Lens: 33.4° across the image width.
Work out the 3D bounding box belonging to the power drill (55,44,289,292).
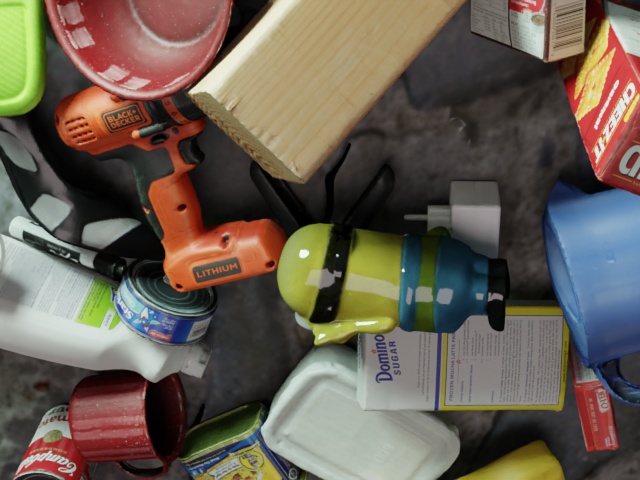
[{"bbox_3d":[-0.093,-0.057,0.840,0.185,0.057,0.187,-13,117,23],"label":"power drill"}]

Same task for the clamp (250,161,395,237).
[{"bbox_3d":[-0.006,0.001,0.906,0.120,0.039,0.171,16,121,13],"label":"clamp"}]

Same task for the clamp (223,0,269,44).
[{"bbox_3d":[-0.052,-0.174,0.809,0.210,0.036,0.165,17,121,1],"label":"clamp"}]

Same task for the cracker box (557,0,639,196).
[{"bbox_3d":[0.258,-0.083,0.725,0.164,0.213,0.072,19,119,-5],"label":"cracker box"}]

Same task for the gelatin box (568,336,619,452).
[{"bbox_3d":[0.235,0.126,0.920,0.030,0.089,0.073,-11,118,12],"label":"gelatin box"}]

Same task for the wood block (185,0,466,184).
[{"bbox_3d":[0.014,-0.146,0.733,0.090,0.090,0.206,43,83,-17],"label":"wood block"}]

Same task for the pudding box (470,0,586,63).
[{"bbox_3d":[0.144,-0.190,0.747,0.039,0.090,0.113,-18,122,-24],"label":"pudding box"}]

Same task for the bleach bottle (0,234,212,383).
[{"bbox_3d":[-0.218,0.070,0.929,0.250,0.102,0.068,22,135,-7],"label":"bleach bottle"}]

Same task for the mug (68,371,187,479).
[{"bbox_3d":[-0.176,0.173,0.993,0.082,0.093,0.117,-8,116,16],"label":"mug"}]

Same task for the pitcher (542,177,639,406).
[{"bbox_3d":[0.302,0.017,0.818,0.243,0.145,0.149,-15,124,6],"label":"pitcher"}]

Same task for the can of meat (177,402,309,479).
[{"bbox_3d":[-0.075,0.212,1.023,0.102,0.057,0.084,-25,113,19],"label":"can of meat"}]

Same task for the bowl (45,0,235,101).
[{"bbox_3d":[-0.117,-0.181,0.753,0.162,0.055,0.162,7,106,27],"label":"bowl"}]

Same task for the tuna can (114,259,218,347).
[{"bbox_3d":[-0.132,0.051,0.919,0.086,0.086,0.034,23,118,-7],"label":"tuna can"}]

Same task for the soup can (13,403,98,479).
[{"bbox_3d":[-0.247,0.212,1.015,0.068,0.102,0.068,3,120,4],"label":"soup can"}]

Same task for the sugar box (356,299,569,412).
[{"bbox_3d":[0.121,0.097,0.910,0.176,0.048,0.093,2,96,-4],"label":"sugar box"}]

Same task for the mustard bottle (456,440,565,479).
[{"bbox_3d":[0.132,0.257,0.982,0.191,0.058,0.096,-23,137,-11],"label":"mustard bottle"}]

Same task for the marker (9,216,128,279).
[{"bbox_3d":[-0.215,0.007,0.913,0.121,0.020,0.020,20,123,23],"label":"marker"}]
